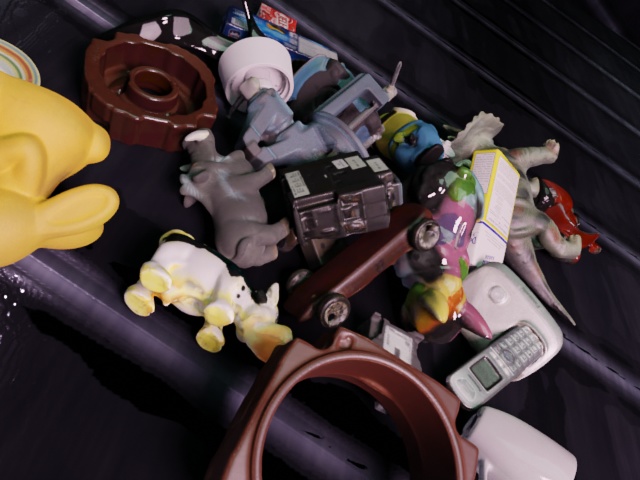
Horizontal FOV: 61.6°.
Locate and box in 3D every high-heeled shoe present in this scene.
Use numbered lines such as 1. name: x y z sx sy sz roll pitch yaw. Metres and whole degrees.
1. high-heeled shoe: -0.183 -0.270 0.804 0.249 0.145 0.086 -18 29 -13

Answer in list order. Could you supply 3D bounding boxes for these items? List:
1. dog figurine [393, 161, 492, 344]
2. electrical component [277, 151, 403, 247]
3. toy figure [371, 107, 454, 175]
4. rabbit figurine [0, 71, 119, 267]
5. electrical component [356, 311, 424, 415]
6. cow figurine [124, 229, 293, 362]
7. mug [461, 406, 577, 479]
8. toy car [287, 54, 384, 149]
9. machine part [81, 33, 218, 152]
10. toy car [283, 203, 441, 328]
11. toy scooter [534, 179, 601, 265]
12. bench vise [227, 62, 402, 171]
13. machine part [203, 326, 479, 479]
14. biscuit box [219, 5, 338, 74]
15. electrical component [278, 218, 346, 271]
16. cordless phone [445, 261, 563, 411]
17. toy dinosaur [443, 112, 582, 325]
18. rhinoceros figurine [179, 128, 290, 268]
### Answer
1. dog figurine: 0.156 0.022 0.673 0.108 0.191 0.219 23 28 -25
2. electrical component: 0.025 -0.053 0.627 0.134 0.058 0.115 -13 33 -5
3. toy figure: 0.135 -0.152 0.841 0.089 0.082 0.180 -18 36 -4
4. rabbit figurine: -0.278 -0.046 0.502 0.162 0.122 0.173 26 56 -25
5. electrical component: 0.073 0.145 0.593 0.075 0.047 0.119 25 43 -13
6. cow figurine: -0.099 0.057 0.545 0.167 0.068 0.098 30 36 -9
7. mug: 0.201 0.241 0.578 0.107 0.080 0.109 37 49 16
8. toy car: 0.030 -0.211 0.848 0.161 0.109 0.103 44 23 -5
9. machine part: -0.218 -0.189 0.691 0.179 0.056 0.179 18 46 -20
10. toy car: 0.048 0.027 0.612 0.202 0.053 0.089 -39 36 -15
11. toy scooter: 0.451 -0.029 0.987 0.135 0.075 0.184 12 50 -26
12. bench vise: 0.006 -0.158 0.738 0.240 0.129 0.223 -43 90 -18
13. machine part: 0.021 0.192 0.452 0.201 0.087 0.201 33 57 -6
14. biscuit box: -0.070 -0.313 0.897 0.202 0.062 0.059 16 46 -21
15. electrical component: -0.002 -0.001 0.679 0.102 0.045 0.078 -21 86 -42
16. cordless phone: 0.201 0.123 0.681 0.184 0.088 0.147 -24 69 -34
17. toy dinosaur: 0.308 -0.061 0.896 0.192 0.131 0.405 4 57 -10
18. rhinoceros figurine: -0.109 -0.050 0.634 0.112 0.073 0.190 -11 61 -27
